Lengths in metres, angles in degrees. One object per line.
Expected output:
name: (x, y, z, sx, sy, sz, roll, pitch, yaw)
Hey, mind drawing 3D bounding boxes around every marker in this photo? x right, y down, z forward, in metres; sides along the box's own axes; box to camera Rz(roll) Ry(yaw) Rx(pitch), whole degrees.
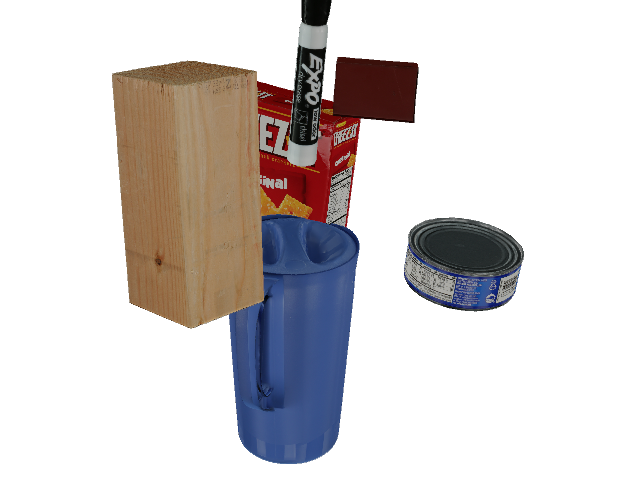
marker: (-0.006, -0.102, 0.647, 0.020, 0.121, 0.020, 4, 32, -3)

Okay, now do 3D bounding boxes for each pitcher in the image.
pitcher: (-0.036, 0.108, 1.081, 0.149, 0.243, 0.145, -10, 29, -22)

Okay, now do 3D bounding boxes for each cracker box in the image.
cracker box: (-0.052, -0.059, 1.207, 0.164, 0.214, 0.072, 18, 27, 24)

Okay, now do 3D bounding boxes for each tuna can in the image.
tuna can: (0.105, 0.017, 0.792, 0.086, 0.034, 0.086, 5, 28, -3)

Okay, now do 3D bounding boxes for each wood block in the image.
wood block: (-0.112, -0.043, 0.919, 0.091, 0.206, 0.090, 17, 26, 41)

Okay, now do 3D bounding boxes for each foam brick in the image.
foam brick: (0.051, -0.141, 0.995, 0.078, 0.051, 0.053, 5, 15, 3)
